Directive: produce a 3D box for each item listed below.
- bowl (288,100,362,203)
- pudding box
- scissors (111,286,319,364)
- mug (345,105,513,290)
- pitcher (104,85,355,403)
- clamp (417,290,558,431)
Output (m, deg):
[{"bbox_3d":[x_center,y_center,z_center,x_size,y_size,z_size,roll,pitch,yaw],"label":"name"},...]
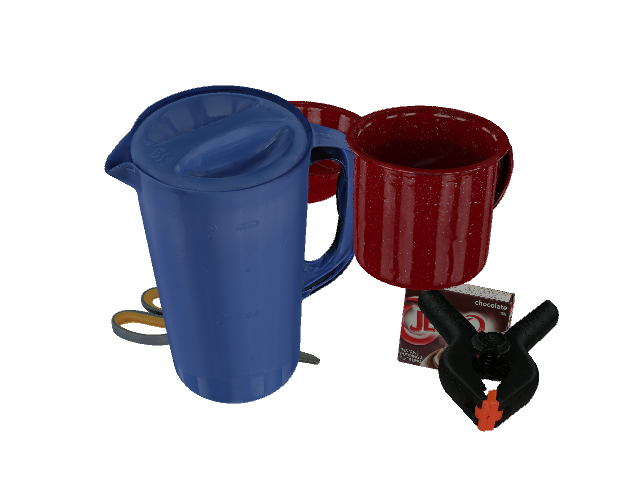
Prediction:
[{"bbox_3d":[-0.023,-0.083,1.084,0.162,0.055,0.162,2,33,-2],"label":"bowl"},{"bbox_3d":[0.141,0.090,1.116,0.113,0.090,0.039,9,21,13],"label":"pudding box"},{"bbox_3d":[-0.099,0.081,1.033,0.201,0.016,0.096,5,31,0],"label":"scissors"},{"bbox_3d":[0.070,-0.028,0.634,0.117,0.081,0.093,-23,37,-34],"label":"mug"},{"bbox_3d":[-0.061,0.011,0.835,0.149,0.243,0.144,25,47,27],"label":"pitcher"},{"bbox_3d":[0.146,0.091,0.869,0.120,0.039,0.171,-3,33,0],"label":"clamp"}]
